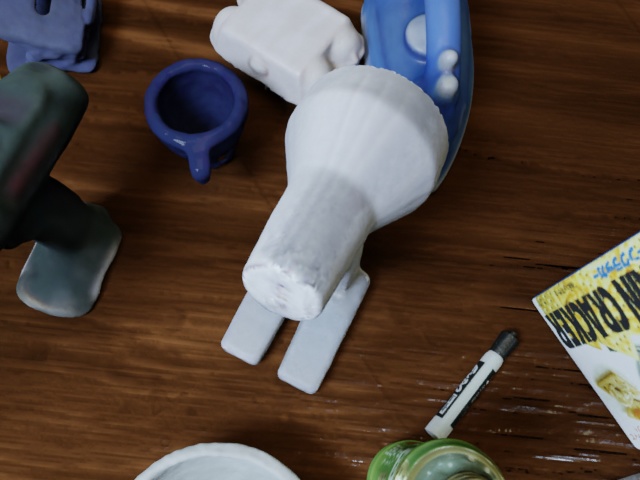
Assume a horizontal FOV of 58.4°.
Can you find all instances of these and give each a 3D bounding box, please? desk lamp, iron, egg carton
[{"bbox_3d":[0.004,0.002,0.446,0.118,0.213,0.203,24,72,7],"label":"desk lamp"},{"bbox_3d":[0.109,-0.190,0.555,0.118,0.141,0.258,-2,71,-3],"label":"iron"},{"bbox_3d":[-0.035,-0.203,0.592,0.150,0.069,0.107,33,73,9],"label":"egg carton"}]

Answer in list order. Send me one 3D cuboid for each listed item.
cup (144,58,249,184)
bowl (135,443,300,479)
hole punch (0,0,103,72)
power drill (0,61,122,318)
[{"bbox_3d":[-0.108,-0.095,0.538,0.091,0.095,0.118,-7,71,-4],"label":"cup"},{"bbox_3d":[-0.075,0.241,0.432,0.167,0.075,0.167,1,71,-2],"label":"bowl"},{"bbox_3d":[-0.281,-0.236,0.583,0.101,0.091,0.108,-3,71,-3],"label":"hole punch"},{"bbox_3d":[-0.233,-0.008,0.443,0.075,0.208,0.230,14,71,3],"label":"power drill"}]
